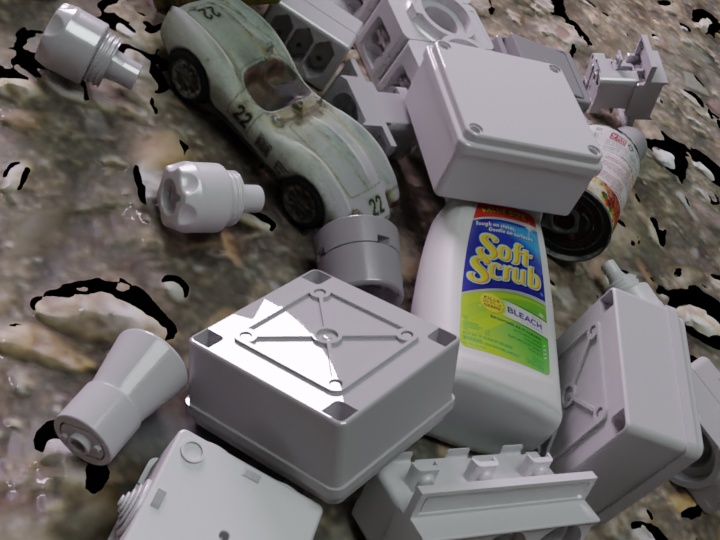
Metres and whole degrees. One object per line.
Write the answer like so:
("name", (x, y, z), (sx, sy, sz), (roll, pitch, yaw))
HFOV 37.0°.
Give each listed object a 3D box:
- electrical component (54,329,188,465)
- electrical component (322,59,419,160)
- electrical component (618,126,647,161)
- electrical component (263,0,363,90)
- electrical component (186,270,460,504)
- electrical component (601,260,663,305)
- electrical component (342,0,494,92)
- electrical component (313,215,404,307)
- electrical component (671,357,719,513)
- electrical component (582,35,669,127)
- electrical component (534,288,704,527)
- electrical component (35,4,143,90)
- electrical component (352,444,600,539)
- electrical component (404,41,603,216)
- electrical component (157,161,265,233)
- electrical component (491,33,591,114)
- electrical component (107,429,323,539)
("electrical component", (-0.124, 0.067, 0.548), (0.044, 0.044, 0.065), (38, 48, -2))
("electrical component", (0.009, -0.107, 0.776), (0.064, 0.042, 0.081), (-2, 58, -37))
("electrical component", (0.219, -0.097, 0.912), (0.044, 0.044, 0.065), (44, 39, 4))
("electrical component", (-0.034, -0.186, 0.806), (0.066, 0.047, 0.076), (32, 44, -9))
("electrical component", (-0.019, 0.058, 0.582), (0.109, 0.056, 0.109), (25, 36, 30))
("electrical component", (0.203, 0.020, 0.811), (0.035, 0.035, 0.061), (-9, 59, -38))
("electrical component", (0.052, -0.181, 0.851), (0.089, 0.061, 0.150), (-1, 57, -35))
("electrical component", (0.000, 0.000, 0.676), (0.055, 0.055, 0.047), (11, 55, -28))
("electrical component", (0.238, 0.115, 0.746), (0.056, 0.050, 0.089), (-21, 70, -43))
("electrical component", (0.232, -0.165, 0.956), (0.064, 0.081, 0.042), (2, 52, -6))
("electrical component", (0.153, 0.086, 0.670), (0.056, 0.108, 0.108), (20, 47, -16))
("electrical component", (-0.169, -0.136, 0.678), (0.062, 0.043, 0.043), (27, 45, -15))
("electrical component", (0.062, 0.137, 0.598), (0.121, 0.078, 0.063), (3, 33, -33))
("electrical component", (0.097, -0.098, 0.744), (0.109, 0.056, 0.108), (7, 45, -22))
("electrical component", (-0.089, -0.044, 0.658), (0.062, 0.043, 0.043), (-1, 57, -36))
("electrical component", (0.145, -0.150, 0.888), (0.096, 0.061, 0.061), (6, 54, -31))
("electrical component", (-0.074, 0.137, 0.519), (0.100, 0.048, 0.099), (31, 45, -9))
